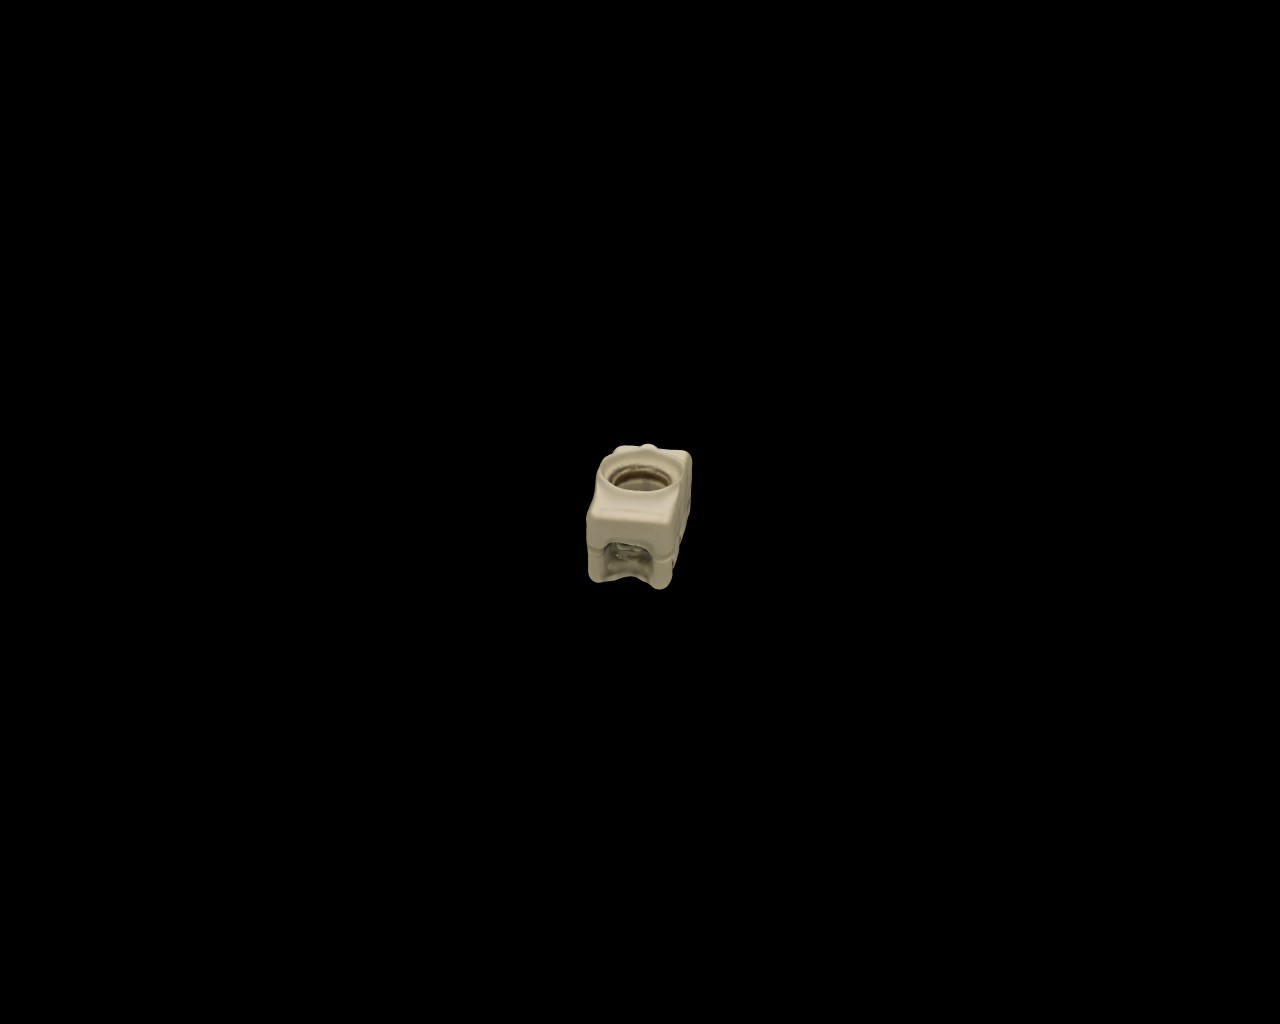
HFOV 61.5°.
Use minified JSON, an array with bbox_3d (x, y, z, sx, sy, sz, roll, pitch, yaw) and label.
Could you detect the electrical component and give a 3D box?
[{"bbox_3d":[0.001,-0.003,0.650,0.050,0.055,0.090,6,33,9],"label":"electrical component"}]
